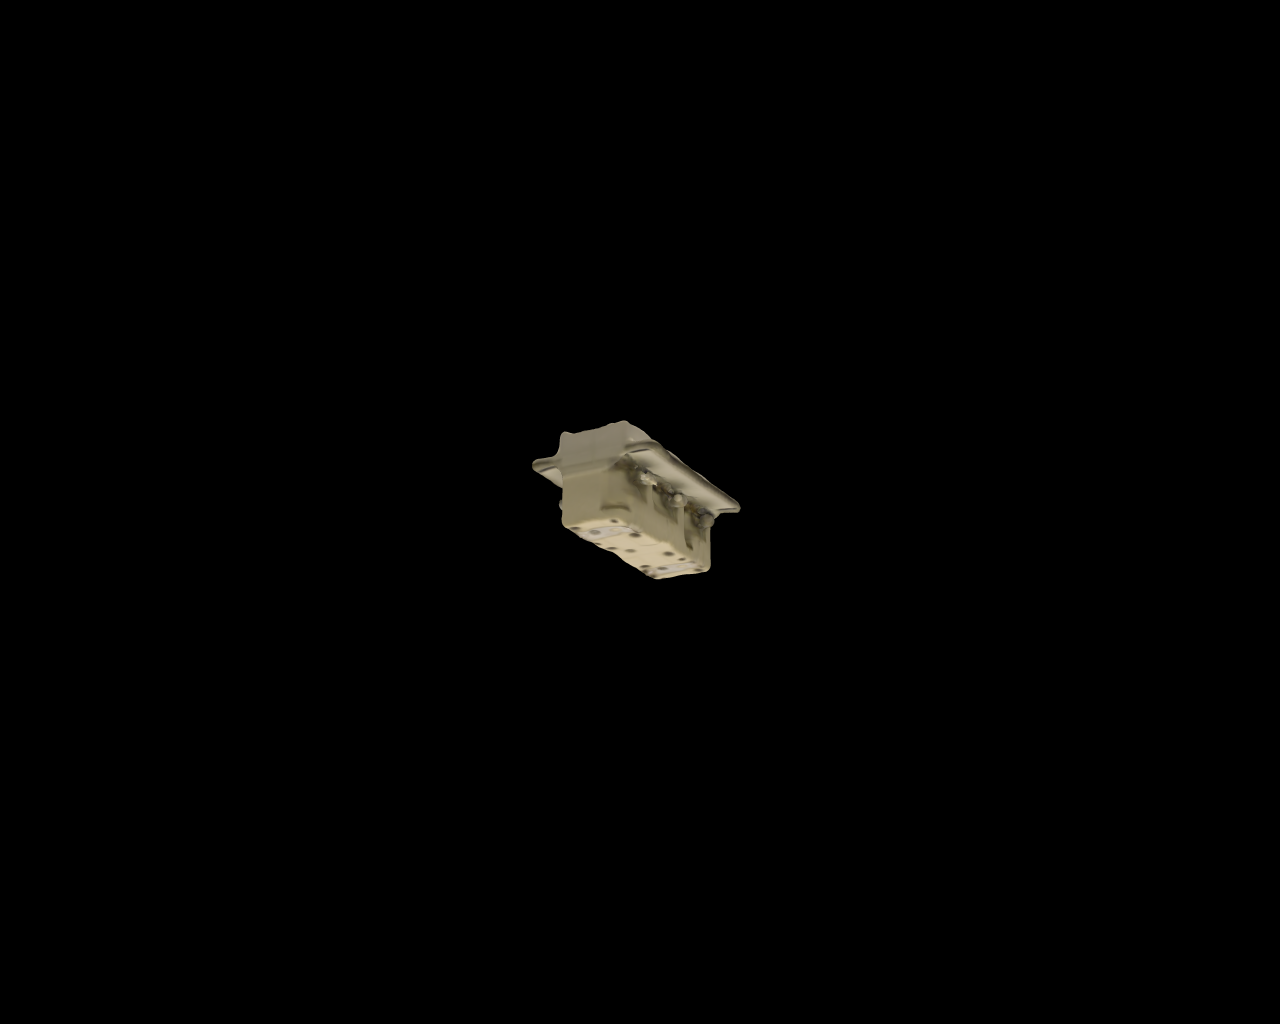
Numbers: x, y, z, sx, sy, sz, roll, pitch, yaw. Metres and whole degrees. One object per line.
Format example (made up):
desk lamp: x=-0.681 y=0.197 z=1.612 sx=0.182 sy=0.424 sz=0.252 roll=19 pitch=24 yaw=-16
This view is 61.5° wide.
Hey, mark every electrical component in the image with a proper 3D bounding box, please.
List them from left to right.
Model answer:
electrical component: x=0.001 y=-0.003 z=0.650 sx=0.078 sy=0.063 sz=0.121 roll=-10 pitch=-22 yaw=26
